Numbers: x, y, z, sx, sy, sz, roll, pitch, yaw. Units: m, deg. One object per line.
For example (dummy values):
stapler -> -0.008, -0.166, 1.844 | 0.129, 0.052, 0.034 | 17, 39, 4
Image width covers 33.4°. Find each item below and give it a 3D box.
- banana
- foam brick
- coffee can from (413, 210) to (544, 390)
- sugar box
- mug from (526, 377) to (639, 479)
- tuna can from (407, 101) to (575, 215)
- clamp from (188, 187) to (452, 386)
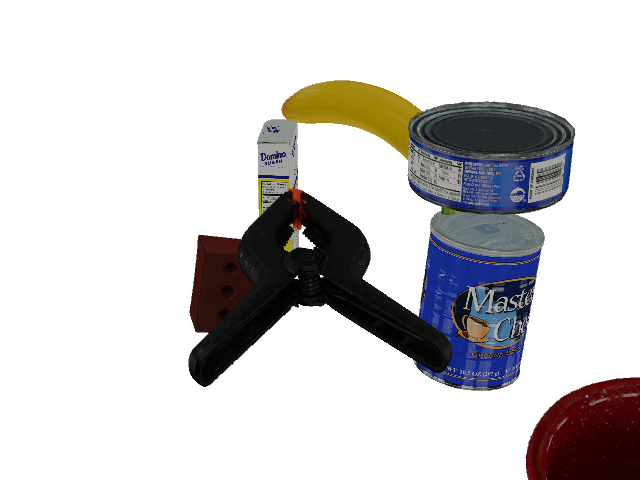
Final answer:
banana -> 0.042, -0.095, 0.889 | 0.198, 0.070, 0.037 | 36, 23, 33
foam brick -> -0.088, 0.040, 0.975 | 0.053, 0.078, 0.051 | 4, 14, -14
coffee can -> 0.144, 0.052, 0.984 | 0.103, 0.140, 0.103 | 5, 23, -2
sugar box -> -0.050, -0.049, 1.277 | 0.048, 0.176, 0.093 | -1, 23, 4
mug -> 0.127, 0.110, 0.372 | 0.117, 0.081, 0.093 | 5, 37, 8
tuna can -> 0.088, -0.044, 0.559 | 0.086, 0.034, 0.086 | 0, 25, 0
clamp -> 0.002, 0.029, 0.736 | 0.164, 0.036, 0.210 | 2, 33, 0
